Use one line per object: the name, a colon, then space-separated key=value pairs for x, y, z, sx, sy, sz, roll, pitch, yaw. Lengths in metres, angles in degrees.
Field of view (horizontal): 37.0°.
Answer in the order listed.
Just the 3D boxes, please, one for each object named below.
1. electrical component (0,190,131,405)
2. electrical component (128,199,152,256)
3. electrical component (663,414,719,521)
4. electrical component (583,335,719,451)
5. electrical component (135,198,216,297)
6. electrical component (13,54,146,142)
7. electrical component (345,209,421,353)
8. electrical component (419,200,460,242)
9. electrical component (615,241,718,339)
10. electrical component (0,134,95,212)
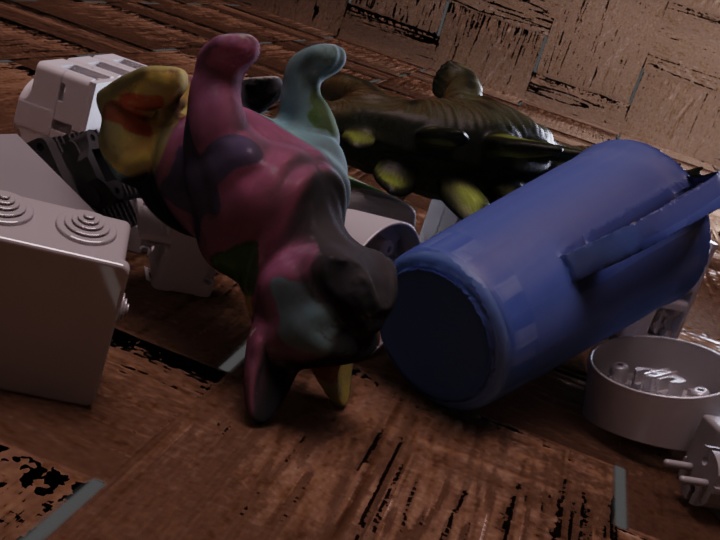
electrical component: x=-0.165 y=0.012 z=0.535 sx=0.100 sy=0.099 sz=0.048 roll=13 pitch=30 yaw=-14
electrical component: x=-0.151 y=-0.042 z=0.793 sx=0.066 sy=0.055 sz=0.048 roll=15 pitch=17 yaw=-9
electrical component: x=0.221 y=0.127 z=0.654 sx=0.076 sy=0.047 sz=0.083 roll=12 pitch=18 yaw=-18
electrical component: x=0.203 y=0.083 z=0.735 sx=0.099 sy=0.064 sz=0.099 roll=11 pitch=9 yaw=-2
electrical component: x=-0.115 y=-0.018 z=0.733 sx=0.081 sy=0.063 sz=0.042 roll=11 pitch=32 yaw=-23
electrical component: x=-0.237 y=-0.136 z=0.943 sx=0.062 sy=0.089 sz=0.150 roll=20 pitch=17 yaw=7
electrical component: x=-0.001 y=0.009 z=0.715 sx=0.099 sy=0.099 sz=0.064 roll=1 pitch=18 yaw=-45
electrical component: x=0.100 y=-0.030 z=0.993 sx=0.047 sy=0.065 sz=0.077 roll=0 pitch=24 yaw=-46
electrical component: x=0.235 y=-0.015 z=1.016 sx=0.060 sy=0.105 sz=0.186 roll=9 pitch=19 yaw=-28
electrical component: x=-0.234 y=-0.024 z=0.608 sx=0.089 sy=0.061 sz=0.150 roll=43 pitch=24 yaw=15
